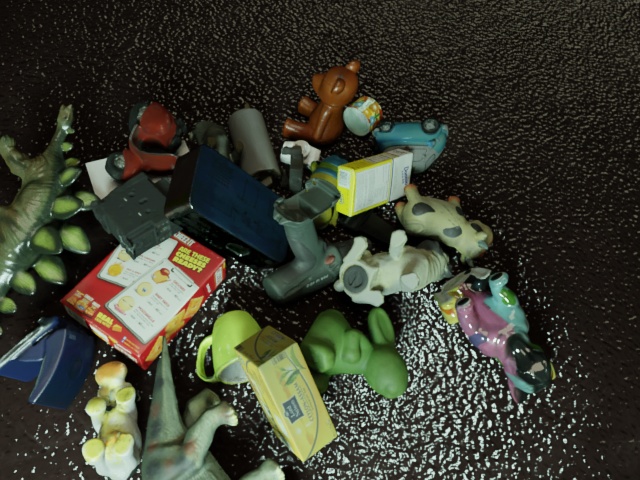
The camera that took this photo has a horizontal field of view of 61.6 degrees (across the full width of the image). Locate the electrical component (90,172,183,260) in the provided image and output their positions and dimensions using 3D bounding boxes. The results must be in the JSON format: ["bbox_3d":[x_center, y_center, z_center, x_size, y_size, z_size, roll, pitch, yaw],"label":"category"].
[{"bbox_3d":[-0.297,-0.049,0.910,0.115,0.058,0.134,41,60,18],"label":"electrical component"}]

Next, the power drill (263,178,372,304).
[{"bbox_3d":[-0.002,-0.003,0.921,0.232,0.207,0.086,-32,55,-23],"label":"power drill"}]

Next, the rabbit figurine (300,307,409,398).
[{"bbox_3d":[0.064,0.189,0.864,0.170,0.121,0.159,23,39,13],"label":"rabbit figurine"}]

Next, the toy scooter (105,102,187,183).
[{"bbox_3d":[-0.297,-0.172,0.986,0.135,0.075,0.184,14,60,1],"label":"toy scooter"}]

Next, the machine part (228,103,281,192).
[{"bbox_3d":[-0.134,-0.182,1.090,0.079,0.079,0.243,-10,61,-15],"label":"machine part"}]

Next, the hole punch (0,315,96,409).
[{"bbox_3d":[-0.387,0.181,0.790,0.092,0.142,0.116,38,74,17],"label":"hole punch"}]

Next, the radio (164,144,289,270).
[{"bbox_3d":[-0.149,-0.049,0.929,0.229,0.073,0.131,34,51,-37],"label":"radio"}]

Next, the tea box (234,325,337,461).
[{"bbox_3d":[-0.050,0.220,0.781,0.068,0.169,0.098,-29,22,-24],"label":"tea box"}]

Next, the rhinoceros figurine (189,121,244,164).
[{"bbox_3d":[-0.198,-0.152,1.047,0.073,0.112,0.190,-7,69,-31],"label":"rhinoceros figurine"}]

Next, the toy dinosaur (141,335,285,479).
[{"bbox_3d":[-0.169,0.333,0.737,0.192,0.131,0.405,-35,63,-27],"label":"toy dinosaur"}]

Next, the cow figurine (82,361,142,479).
[{"bbox_3d":[-0.293,0.262,0.782,0.068,0.098,0.167,-11,41,-9],"label":"cow figurine"}]

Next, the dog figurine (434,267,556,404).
[{"bbox_3d":[0.307,0.166,0.922,0.108,0.191,0.219,-34,97,-7],"label":"dog figurine"}]

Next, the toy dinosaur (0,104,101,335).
[{"bbox_3d":[-0.489,-0.015,0.889,0.199,0.105,0.471,14,76,10],"label":"toy dinosaur"}]

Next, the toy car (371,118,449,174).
[{"bbox_3d":[0.190,-0.192,1.133,0.162,0.109,0.103,0,75,2],"label":"toy car"}]

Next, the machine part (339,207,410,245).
[{"bbox_3d":[0.112,-0.021,1.046,0.139,0.039,0.084,34,50,14],"label":"machine part"}]

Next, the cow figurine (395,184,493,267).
[{"bbox_3d":[0.247,-0.024,1.034,0.195,0.085,0.127,16,44,-15],"label":"cow figurine"}]

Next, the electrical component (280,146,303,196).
[{"bbox_3d":[-0.056,-0.136,1.063,0.045,0.102,0.078,4,47,-2],"label":"electrical component"}]

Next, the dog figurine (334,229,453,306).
[{"bbox_3d":[0.135,0.059,0.966,0.172,0.190,0.121,-9,79,28],"label":"dog figurine"}]

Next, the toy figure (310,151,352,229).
[{"bbox_3d":[0.007,-0.102,1.051,0.082,0.089,0.180,11,57,26],"label":"toy figure"}]

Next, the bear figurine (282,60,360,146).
[{"bbox_3d":[0.005,-0.287,1.108,0.132,0.195,0.120,24,60,8],"label":"bear figurine"}]
